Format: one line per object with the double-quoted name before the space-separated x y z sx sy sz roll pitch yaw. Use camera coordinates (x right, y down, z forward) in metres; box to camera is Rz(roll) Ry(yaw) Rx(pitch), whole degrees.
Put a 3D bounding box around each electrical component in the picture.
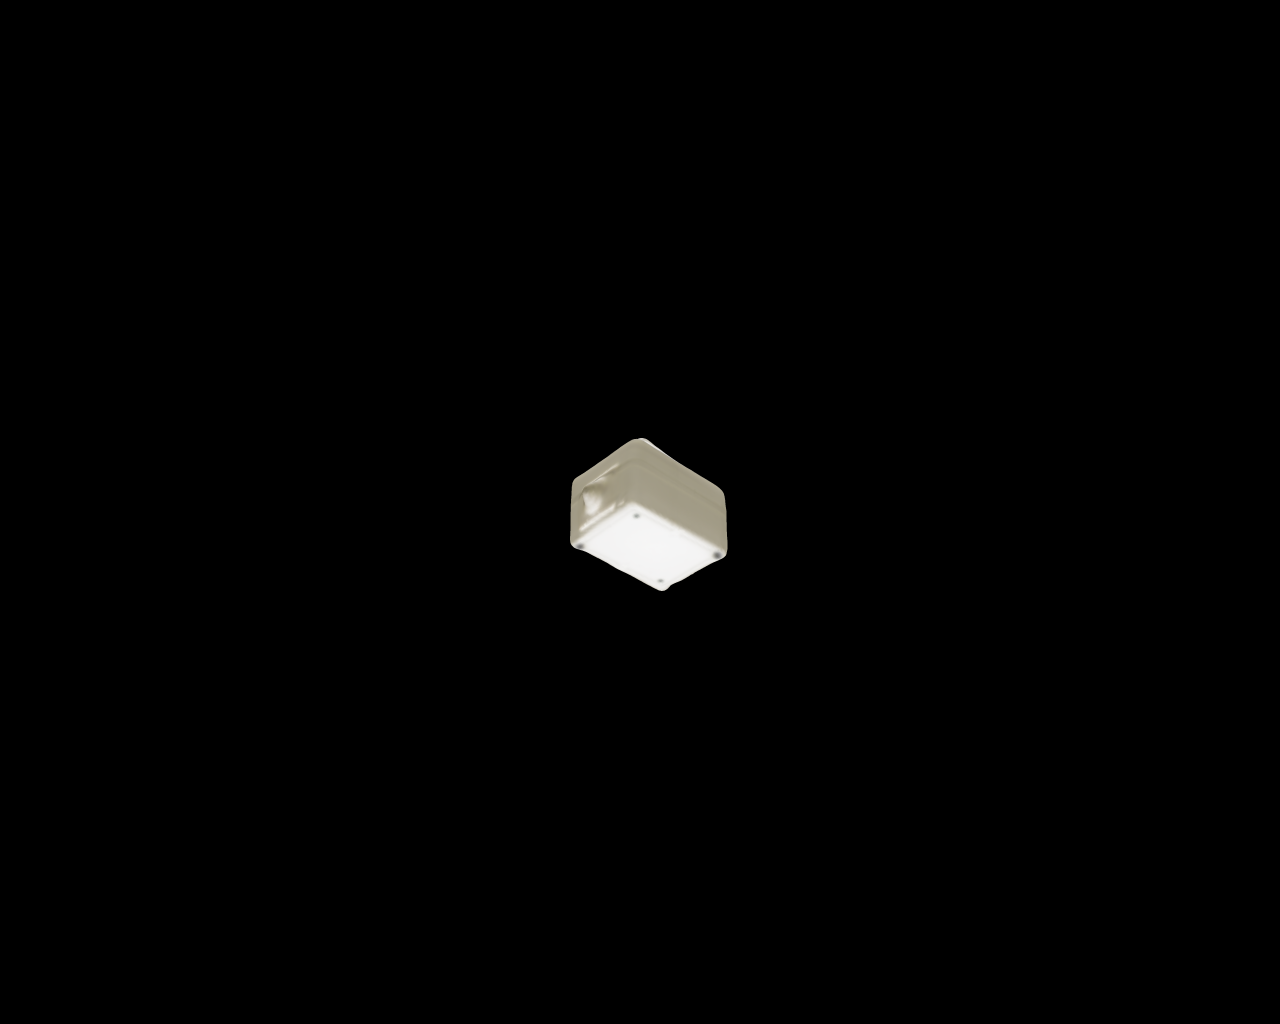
"electrical component" 0.001 -0.003 0.650 0.096 0.061 0.061 29 -46 -33
